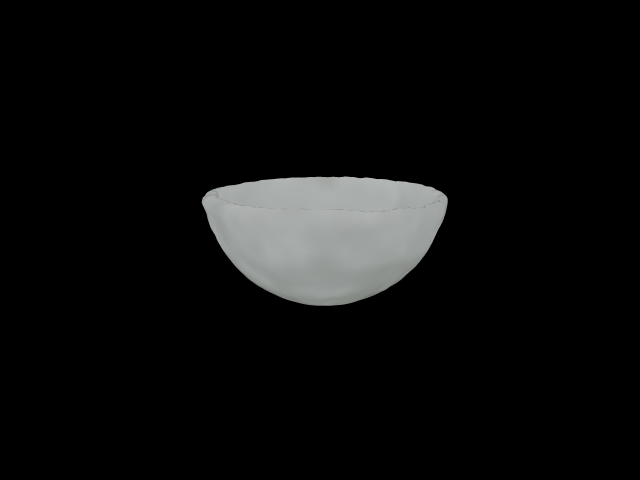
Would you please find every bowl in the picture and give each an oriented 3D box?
[{"bbox_3d":[0.004,0.001,0.400,0.167,0.075,0.167,0,13,0],"label":"bowl"}]
